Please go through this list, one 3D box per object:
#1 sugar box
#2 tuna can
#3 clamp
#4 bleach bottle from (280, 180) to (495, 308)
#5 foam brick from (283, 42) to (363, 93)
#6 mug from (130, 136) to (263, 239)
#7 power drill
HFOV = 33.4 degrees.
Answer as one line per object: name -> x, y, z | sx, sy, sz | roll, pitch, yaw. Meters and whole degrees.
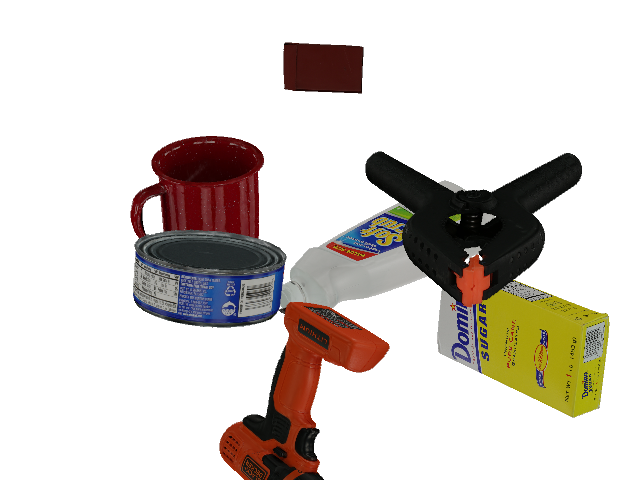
sugar box -> 0.186, 0.090, 1.010 | 0.048, 0.093, 0.176 | -11, 21, -39
tuna can -> -0.063, 0.021, 0.607 | 0.086, 0.034, 0.086 | 6, 14, -2
clamp -> 0.097, -0.018, 0.752 | 0.165, 0.036, 0.209 | 3, 27, 14
bleach bottle -> 0.068, 0.019, 1.178 | 0.250, 0.068, 0.103 | -26, 42, -24
foam brick -> 0.003, -0.188, 1.164 | 0.078, 0.051, 0.053 | 0, 11, -16
mug -> -0.103, -0.029, 0.894 | 0.117, 0.081, 0.093 | -19, 35, -29
power drill -> -0.006, 0.163, 0.966 | 0.057, 0.188, 0.185 | 12, 13, -46
